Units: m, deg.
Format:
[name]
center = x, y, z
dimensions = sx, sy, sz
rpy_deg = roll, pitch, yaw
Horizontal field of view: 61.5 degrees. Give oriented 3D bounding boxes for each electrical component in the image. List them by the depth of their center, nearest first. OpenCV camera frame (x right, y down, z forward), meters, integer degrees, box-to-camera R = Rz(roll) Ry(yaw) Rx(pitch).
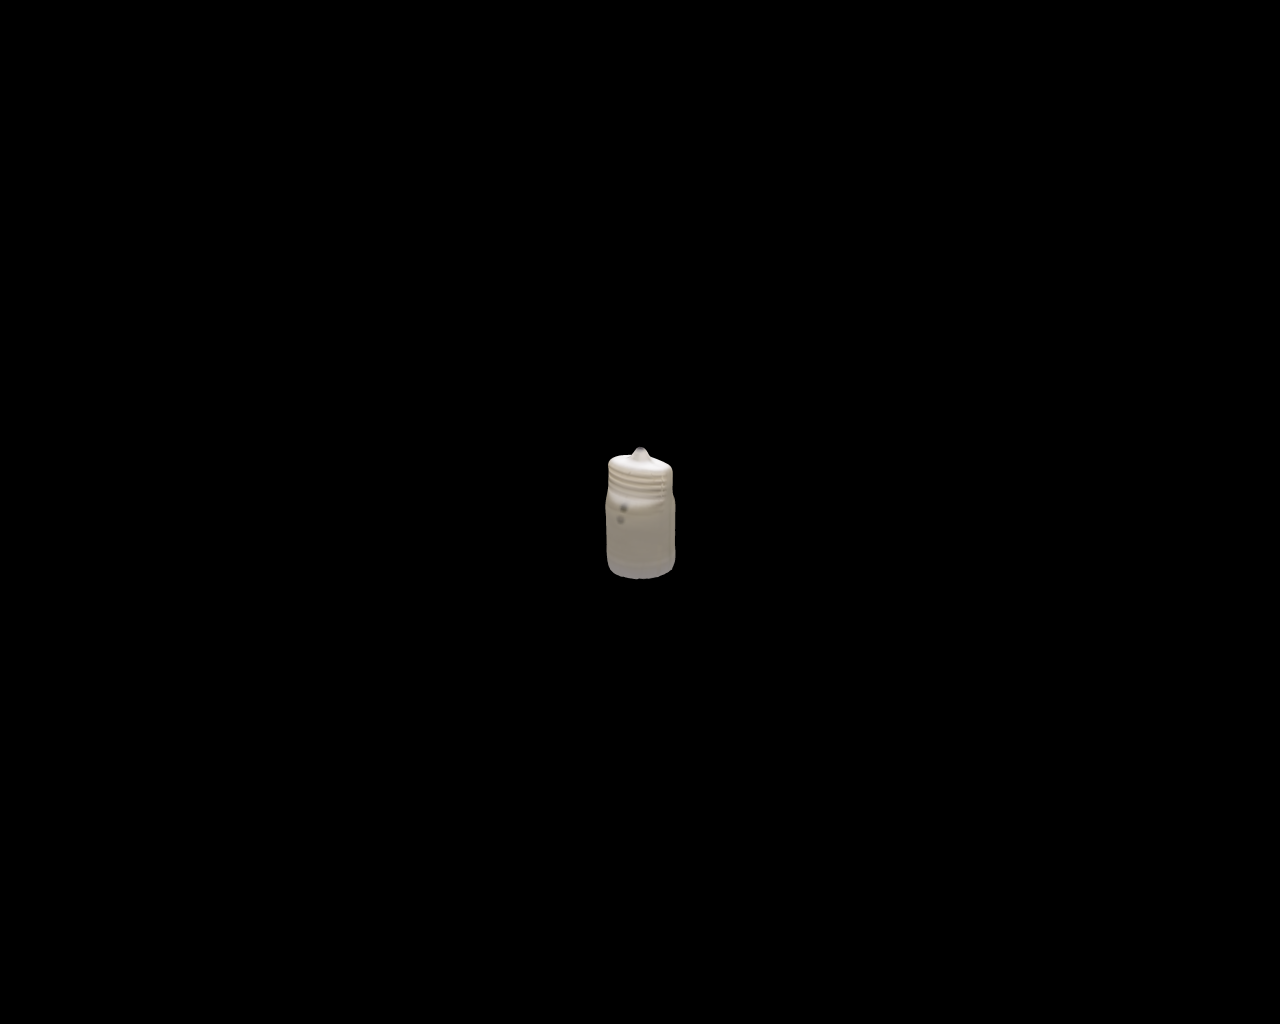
[electrical component]
center = 0.001, -0.003, 0.650
dimensions = 0.043, 0.080, 0.043
rpy_deg = 0, 22, 0
